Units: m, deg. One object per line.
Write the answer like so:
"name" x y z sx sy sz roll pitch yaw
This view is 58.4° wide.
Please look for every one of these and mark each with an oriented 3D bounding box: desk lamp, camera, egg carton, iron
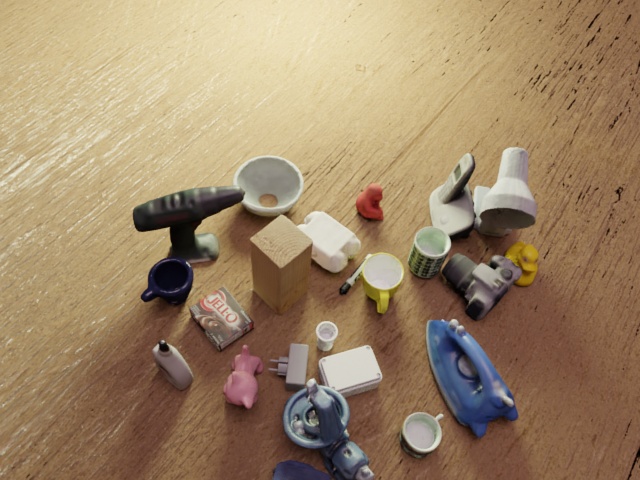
"desk lamp" 0.417 -0.095 1.309 0.118 0.213 0.203 12 57 3
"camera" 0.350 0.078 1.260 0.136 0.101 0.143 41 63 20
"egg carton" 0.012 0.005 1.298 0.150 0.069 0.107 35 61 17
"iron" 0.291 0.242 1.126 0.119 0.141 0.258 -20 61 -16

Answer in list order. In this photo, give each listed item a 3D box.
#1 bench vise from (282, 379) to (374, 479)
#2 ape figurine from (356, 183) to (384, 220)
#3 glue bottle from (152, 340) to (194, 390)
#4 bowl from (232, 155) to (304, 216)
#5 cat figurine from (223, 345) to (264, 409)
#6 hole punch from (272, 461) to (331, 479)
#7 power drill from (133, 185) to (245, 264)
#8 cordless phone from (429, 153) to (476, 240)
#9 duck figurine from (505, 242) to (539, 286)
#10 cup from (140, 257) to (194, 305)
"bench vise" 0.025 0.324 1.005 0.207 0.220 0.122 29 60 13
"ape figurine" 0.126 -0.098 1.359 0.076 0.092 0.078 21 58 9
"glue bottle" -0.282 0.224 1.071 0.078 0.173 0.037 33 61 16
"bowl" -0.122 -0.115 1.360 0.167 0.075 0.167 2 57 -3
"cat figurine" -0.147 0.264 1.089 0.067 0.118 0.128 5 57 -1
"hole punch" -0.039 0.441 1.001 0.108 0.091 0.101 13 57 4
"power drill" -0.269 -0.035 1.217 0.230 0.208 0.075 -9 58 -10
"cordless phone" 0.318 -0.098 1.320 0.094 0.185 0.147 -2 57 -5
"duck figurine" 0.465 0.042 1.302 0.077 0.086 0.104 4 57 -2
"cup" -0.314 0.104 1.192 0.091 0.095 0.118 41 63 20
